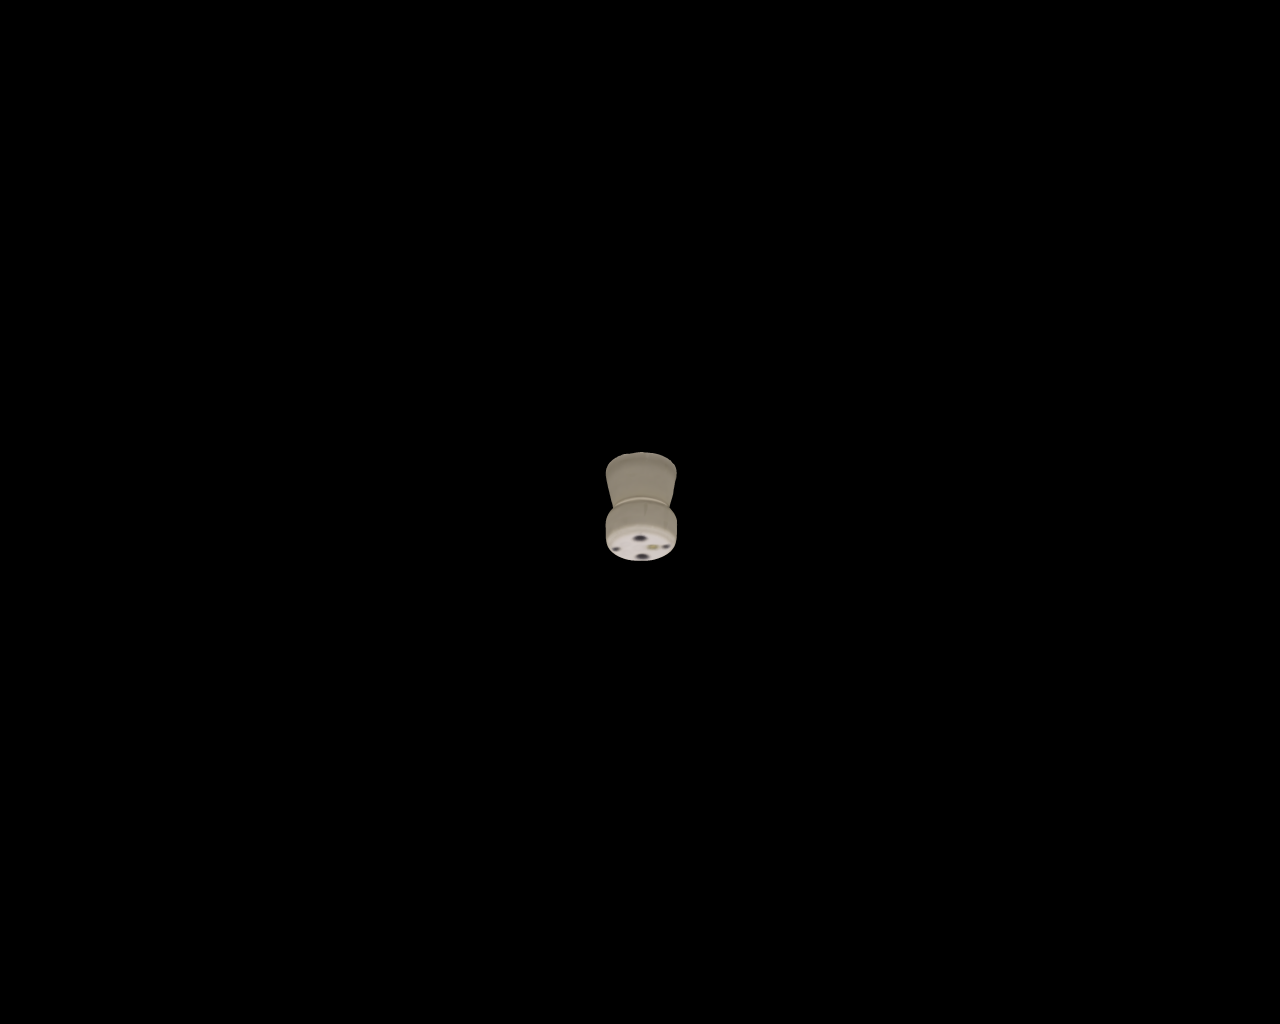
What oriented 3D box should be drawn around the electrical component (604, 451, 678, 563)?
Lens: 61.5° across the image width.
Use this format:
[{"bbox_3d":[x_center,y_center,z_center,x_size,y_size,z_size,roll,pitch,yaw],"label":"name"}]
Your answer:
[{"bbox_3d":[0.001,-0.003,0.650,0.045,0.055,0.044,0,-31,0],"label":"electrical component"}]
